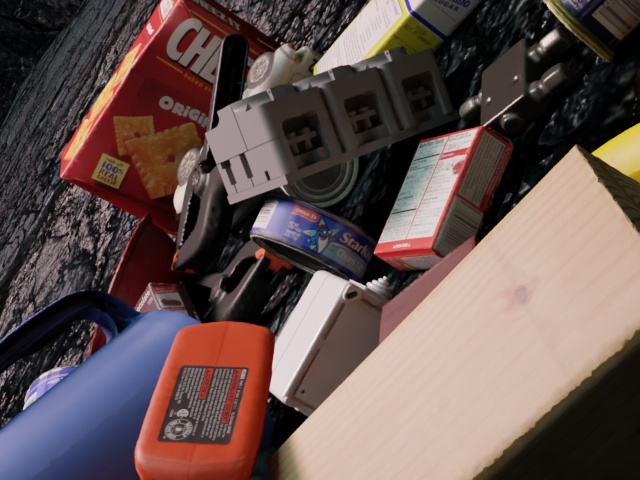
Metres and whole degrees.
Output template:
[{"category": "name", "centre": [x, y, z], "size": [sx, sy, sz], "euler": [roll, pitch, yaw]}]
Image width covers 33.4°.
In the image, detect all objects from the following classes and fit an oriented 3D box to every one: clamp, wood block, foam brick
[{"category": "clamp", "centre": [-0.074, 0.043, 0.896], "size": [0.172, 0.039, 0.120], "euler": [-44, 32, 38]}, {"category": "clamp", "centre": [-0.083, -0.049, 0.896], "size": [0.164, 0.036, 0.210], "euler": [-115, 39, -54]}, {"category": "wood block", "centre": [0.080, 0.075, 0.451], "size": [0.206, 0.090, 0.091], "euler": [-48, 39, 24]}, {"category": "foam brick", "centre": [0.075, 0.046, 0.567], "size": [0.078, 0.051, 0.053], "euler": [-42, 25, 36]}]

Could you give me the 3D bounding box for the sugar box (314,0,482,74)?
[{"category": "sugar box", "centre": [0.066, -0.174, 0.865], "size": [0.176, 0.048, 0.093], "euler": [-43, 27, 25]}]

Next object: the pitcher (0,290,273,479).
[{"category": "pitcher", "centre": [-0.158, 0.147, 0.654], "size": [0.149, 0.145, 0.242], "euler": [18, 37, 32]}]

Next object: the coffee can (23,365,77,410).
[{"category": "coffee can", "centre": [-0.213, 0.192, 0.914], "size": [0.103, 0.102, 0.140], "euler": [-47, 25, 26]}]

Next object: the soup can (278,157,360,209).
[{"category": "soup can", "centre": [-0.016, -0.067, 0.873], "size": [0.068, 0.068, 0.102], "euler": [-58, 23, 2]}]

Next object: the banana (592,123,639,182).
[{"category": "banana", "centre": [0.168, -0.033, 0.493], "size": [0.198, 0.037, 0.069], "euler": [-33, 34, 45]}]

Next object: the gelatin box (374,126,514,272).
[{"category": "gelatin box", "centre": [0.078, -0.025, 0.677], "size": [0.073, 0.030, 0.089], "euler": [-8, 55, 64]}]

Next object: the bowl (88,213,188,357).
[{"category": "bowl", "centre": [-0.163, 0.059, 0.997], "size": [0.162, 0.055, 0.162], "euler": [-163, 92, -87]}]

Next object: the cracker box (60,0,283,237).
[{"category": "cracker box", "centre": [-0.127, -0.116, 1.037], "size": [0.214, 0.164, 0.072], "euler": [-52, 26, 18]}]

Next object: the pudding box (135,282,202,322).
[{"category": "pudding box", "centre": [-0.132, 0.103, 0.873], "size": [0.114, 0.039, 0.090], "euler": [-53, 54, 33]}]

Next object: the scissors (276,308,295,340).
[{"category": "scissors", "centre": [-0.040, 0.087, 0.800], "size": [0.202, 0.016, 0.096], "euler": [-22, 41, 56]}]

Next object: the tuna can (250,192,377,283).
[{"category": "tuna can", "centre": [-0.005, 0.001, 0.743], "size": [0.033, 0.086, 0.086], "euler": [-64, 23, -9]}]

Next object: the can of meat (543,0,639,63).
[{"category": "can of meat", "centre": [0.172, -0.166, 0.625], "size": [0.084, 0.057, 0.102], "euler": [-45, 27, 23]}]

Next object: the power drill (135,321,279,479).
[{"category": "power drill", "centre": [-0.043, 0.137, 0.573], "size": [0.184, 0.057, 0.188], "euler": [-82, -13, -54]}]
